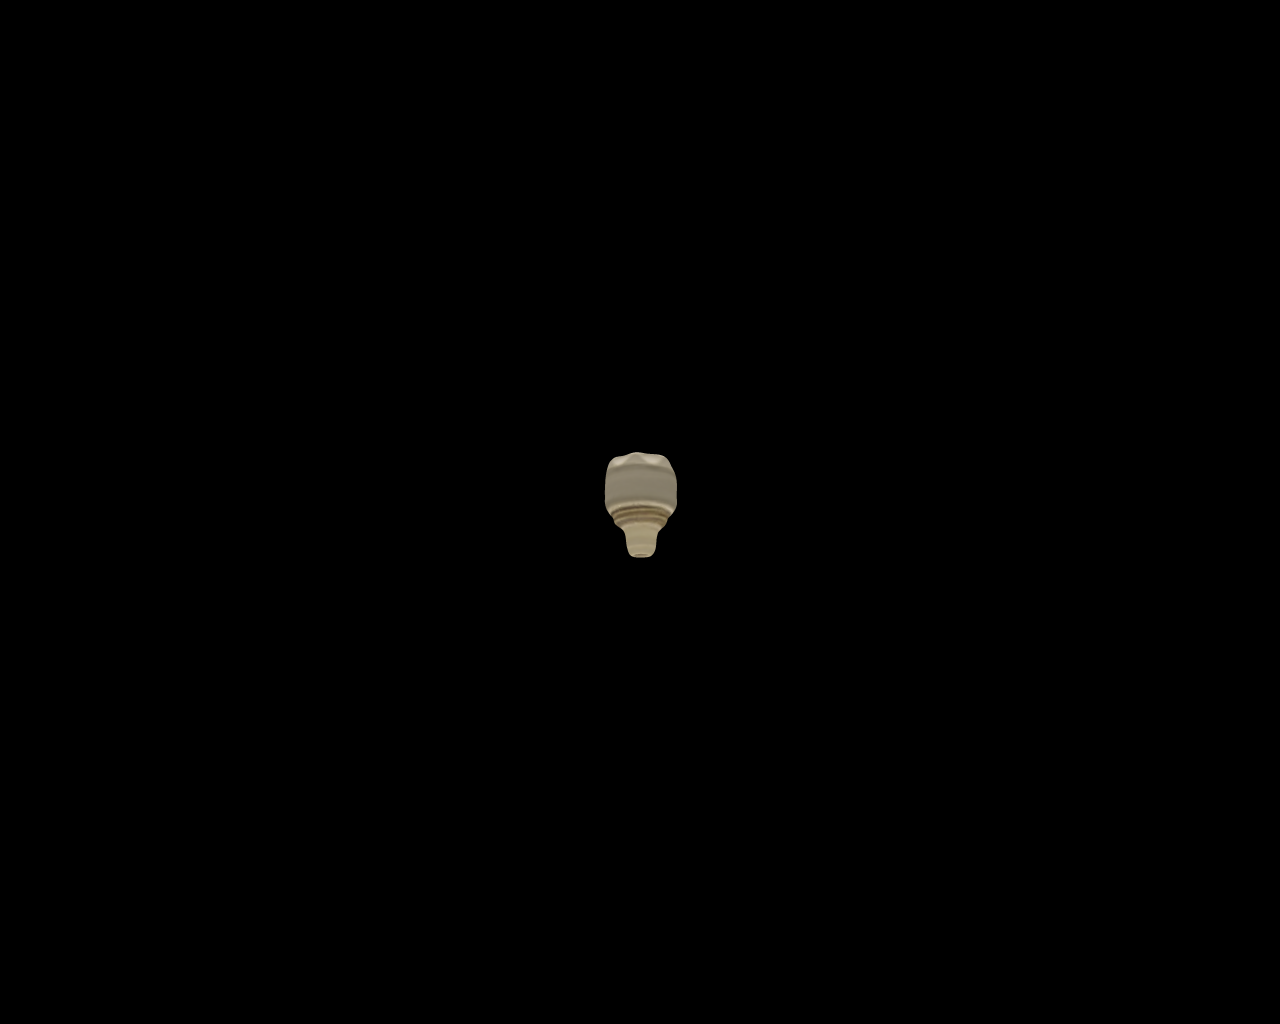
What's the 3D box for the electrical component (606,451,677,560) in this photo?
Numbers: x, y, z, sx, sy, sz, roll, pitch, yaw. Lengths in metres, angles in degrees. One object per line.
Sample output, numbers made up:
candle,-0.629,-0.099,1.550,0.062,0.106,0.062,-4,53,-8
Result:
electrical component,0.001,-0.003,0.650,0.043,0.062,0.043,0,-15,0
